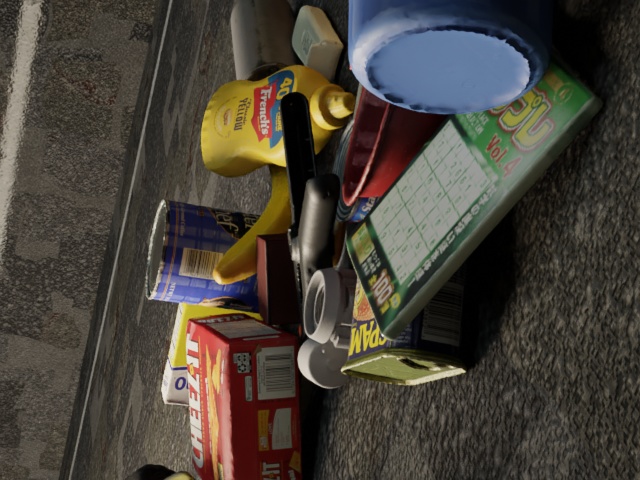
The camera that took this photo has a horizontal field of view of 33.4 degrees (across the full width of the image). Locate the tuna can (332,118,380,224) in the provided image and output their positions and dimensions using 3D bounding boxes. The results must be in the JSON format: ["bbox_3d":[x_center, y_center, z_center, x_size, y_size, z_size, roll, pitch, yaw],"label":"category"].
[{"bbox_3d":[0.038,-0.054,0.855,0.086,0.033,0.086,-171,90,-74],"label":"tuna can"}]

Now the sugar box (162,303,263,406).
[{"bbox_3d":[-0.113,0.099,1.179,0.048,0.093,0.176,-136,56,-71],"label":"sugar box"}]

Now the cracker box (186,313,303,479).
[{"bbox_3d":[-0.076,0.162,1.011,0.214,0.072,0.164,-174,82,-73],"label":"cracker box"}]

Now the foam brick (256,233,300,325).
[{"bbox_3d":[-0.028,0.034,0.970,0.053,0.051,0.078,-147,55,-75],"label":"foam brick"}]

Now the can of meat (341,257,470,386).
[{"bbox_3d":[0.057,0.046,0.697,0.102,0.057,0.084,145,135,-67],"label":"can of meat"}]

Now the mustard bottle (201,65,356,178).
[{"bbox_3d":[-0.036,-0.117,1.024,0.192,0.058,0.096,-5,69,48],"label":"mustard bottle"}]

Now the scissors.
[{"bbox_3d":[0.022,-0.067,0.947,0.096,0.016,0.202,146,131,-68],"label":"scissors"}]

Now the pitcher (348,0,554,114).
[{"bbox_3d":[0.086,-0.202,0.602,0.149,0.145,0.243,115,161,-68],"label":"pitcher"}]

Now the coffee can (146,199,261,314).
[{"bbox_3d":[-0.098,0.019,1.085,0.103,0.140,0.103,-171,90,-74],"label":"coffee can"}]

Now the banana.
[{"bbox_3d":[-0.049,-0.025,1.049,0.197,0.070,0.037,-76,-22,-47],"label":"banana"}]

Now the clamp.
[{"bbox_3d":[-0.006,0.001,0.869,0.164,0.036,0.210,-110,15,-65],"label":"clamp"}]

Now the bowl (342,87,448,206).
[{"bbox_3d":[0.063,-0.095,0.726,0.162,0.055,0.162,-167,91,-84],"label":"bowl"}]
